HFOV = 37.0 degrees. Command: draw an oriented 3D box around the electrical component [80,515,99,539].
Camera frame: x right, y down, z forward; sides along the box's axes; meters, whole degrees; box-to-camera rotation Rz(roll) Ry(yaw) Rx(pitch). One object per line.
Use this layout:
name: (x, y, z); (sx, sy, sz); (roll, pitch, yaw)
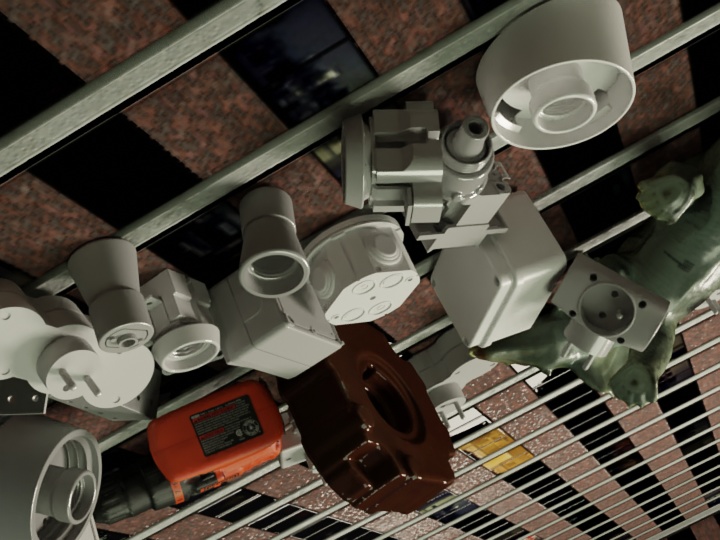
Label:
electrical component: (-0.279, 0.219, 0.887); (0.109, 0.108, 0.056); (-25, 151, 0)

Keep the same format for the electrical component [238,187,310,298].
electrical component: (-0.057, -0.021, 0.680); (0.044, 0.065, 0.044); (-6, 138, -6)

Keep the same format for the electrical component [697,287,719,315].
electrical component: (0.337, 0.014, 1.063); (0.052, 0.073, 0.138); (-38, 151, 25)

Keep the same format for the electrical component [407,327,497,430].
electrical component: (0.078, 0.116, 1.035); (0.138, 0.073, 0.052); (-39, 150, 27)

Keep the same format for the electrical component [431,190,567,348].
electrical component: (0.105, 0.001, 0.843); (0.057, 0.078, 0.113); (-17, 153, -20)

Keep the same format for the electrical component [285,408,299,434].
electrical component: (-0.041, 0.130, 0.991); (0.077, 0.047, 0.066); (-38, 151, 24)

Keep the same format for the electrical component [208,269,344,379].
electrical component: (-0.062, 0.039, 0.791); (0.061, 0.061, 0.096); (-33, 152, 17)

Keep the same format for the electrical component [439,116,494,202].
electrical component: (0.066, -0.076, 0.693); (0.048, 0.048, 0.062); (-16, 161, -17)

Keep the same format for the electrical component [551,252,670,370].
electrical component: (0.180, 0.039, 0.812); (0.079, 0.077, 0.044); (-64, 170, 22)

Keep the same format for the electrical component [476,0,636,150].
electrical component: (0.123, -0.122, 0.672); (0.099, 0.064, 0.099); (-7, 152, -4)

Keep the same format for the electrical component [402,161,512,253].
electrical component: (0.070, -0.049, 0.762); (0.081, 0.042, 0.063); (-7, 145, -33)

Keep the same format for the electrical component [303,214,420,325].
electrical component: (0.000, 0.000, 0.782); (0.080, 0.051, 0.080); (-19, 153, -10)

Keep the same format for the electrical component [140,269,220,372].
electrical component: (-0.125, 0.036, 0.739); (0.048, 0.055, 0.066); (-33, 152, 17)

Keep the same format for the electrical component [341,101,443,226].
electrical component: (0.018, -0.066, 0.657); (0.057, 0.078, 0.058); (-1, 151, -4)

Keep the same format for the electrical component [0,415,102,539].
electrical component: (-0.235, 0.165, 0.809); (0.060, 0.108, 0.108); (9, 158, 15)

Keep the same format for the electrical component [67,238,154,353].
electrical component: (-0.153, 0.018, 0.672); (0.044, 0.065, 0.044); (-19, 152, -10)

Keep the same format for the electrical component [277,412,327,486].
electrical component: (-0.037, 0.170, 1.036); (0.083, 0.075, 0.047); (-18, 153, -13)

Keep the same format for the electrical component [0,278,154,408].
electrical component: (-0.186, 0.056, 0.676); (0.138, 0.074, 0.052); (25, 101, -47)
